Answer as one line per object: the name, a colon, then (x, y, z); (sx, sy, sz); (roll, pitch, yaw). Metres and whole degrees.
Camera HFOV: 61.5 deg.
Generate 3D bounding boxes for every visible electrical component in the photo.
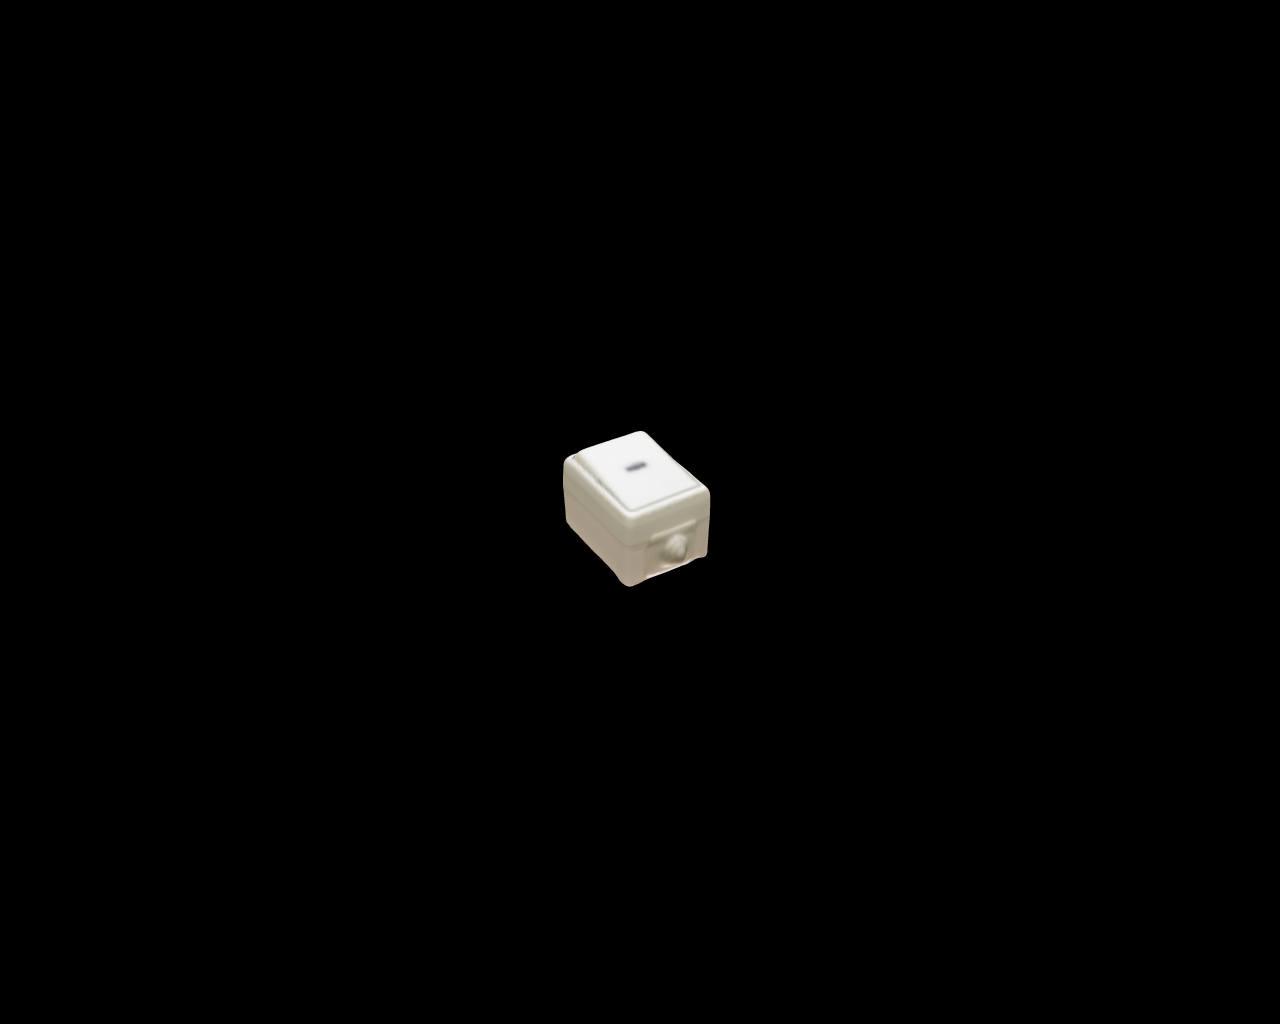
electrical component: (0.001, -0.003, 0.650); (0.062, 0.061, 0.096); (-20, 41, -25)
